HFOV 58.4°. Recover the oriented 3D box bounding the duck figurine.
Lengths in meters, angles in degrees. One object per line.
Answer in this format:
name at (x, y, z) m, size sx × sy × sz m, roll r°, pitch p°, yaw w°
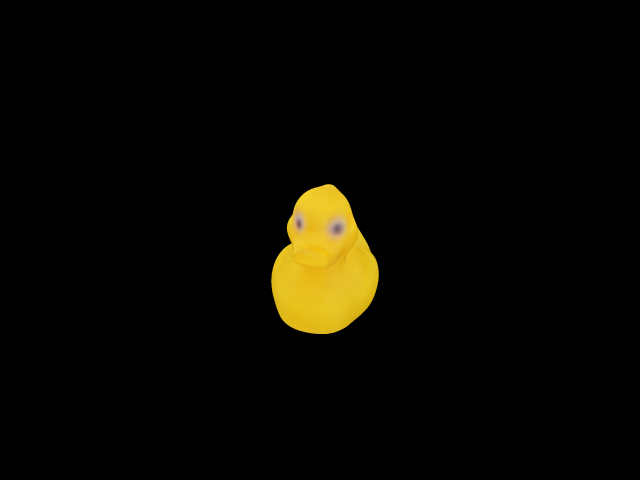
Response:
duck figurine at (0.004, 0.001, 0.400) m, size 0.077 × 0.086 × 0.104 m, roll 8°, pitch 35°, yaw 12°
